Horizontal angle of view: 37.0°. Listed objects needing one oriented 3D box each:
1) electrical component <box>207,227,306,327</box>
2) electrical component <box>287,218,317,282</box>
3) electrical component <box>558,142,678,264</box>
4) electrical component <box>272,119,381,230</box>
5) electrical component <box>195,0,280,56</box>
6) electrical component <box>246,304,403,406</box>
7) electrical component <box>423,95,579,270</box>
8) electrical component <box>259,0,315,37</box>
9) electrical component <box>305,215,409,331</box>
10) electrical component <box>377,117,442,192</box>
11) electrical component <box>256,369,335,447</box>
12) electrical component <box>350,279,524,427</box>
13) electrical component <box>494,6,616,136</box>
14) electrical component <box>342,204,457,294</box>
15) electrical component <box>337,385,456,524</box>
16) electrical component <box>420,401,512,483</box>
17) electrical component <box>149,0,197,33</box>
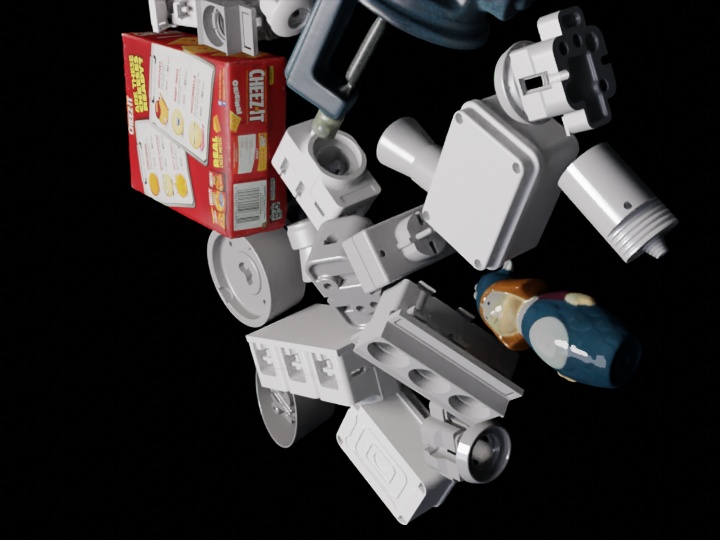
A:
[{"bbox_3d":[-0.099,-0.003,1.088,0.108,0.060,0.108,31,133,40],"label":"electrical component"},{"bbox_3d":[-0.041,-0.021,1.013,0.045,0.045,0.055,-7,104,55],"label":"electrical component"},{"bbox_3d":[0.174,-0.041,0.713,0.081,0.043,0.043,52,144,18],"label":"electrical component"},{"bbox_3d":[-0.029,-0.086,0.953,0.089,0.050,0.055,55,145,15],"label":"electrical component"},{"bbox_3d":[-0.108,-0.223,0.963,0.081,0.064,0.042,29,130,41],"label":"electrical component"},{"bbox_3d":[-0.025,0.080,1.013,0.150,0.089,0.061,4,113,53],"label":"electrical component"},{"bbox_3d":[0.100,-0.065,0.786,0.078,0.057,0.113,46,141,27],"label":"electrical component"},{"bbox_3d":[-0.067,-0.234,0.921,0.062,0.048,0.048,54,145,28],"label":"electrical component"},{"bbox_3d":[0.000,0.000,0.931,0.054,0.059,0.095,-9,135,30],"label":"electrical component"},{"bbox_3d":[0.050,-0.086,0.850,0.065,0.044,0.044,42,139,32],"label":"electrical component"},{"bbox_3d":[-0.073,0.128,1.130,0.099,0.064,0.099,31,133,40],"label":"electrical component"},{"bbox_3d":[0.065,0.065,0.863,0.121,0.063,0.079,34,149,-15],"label":"electrical component"},{"bbox_3d":[0.127,-0.127,0.712,0.057,0.058,0.078,-7,104,52],"label":"electrical component"},{"bbox_3d":[0.044,-0.024,0.863,0.076,0.083,0.047,-28,87,56],"label":"electrical component"},{"bbox_3d":[0.039,0.169,1.009,0.113,0.057,0.078,49,143,23],"label":"electrical component"},{"bbox_3d":[0.093,0.149,0.927,0.057,0.058,0.078,17,124,51],"label":"electrical component"},{"bbox_3d":[-0.162,-0.288,0.994,0.063,0.079,0.121,13,123,24],"label":"electrical component"}]
